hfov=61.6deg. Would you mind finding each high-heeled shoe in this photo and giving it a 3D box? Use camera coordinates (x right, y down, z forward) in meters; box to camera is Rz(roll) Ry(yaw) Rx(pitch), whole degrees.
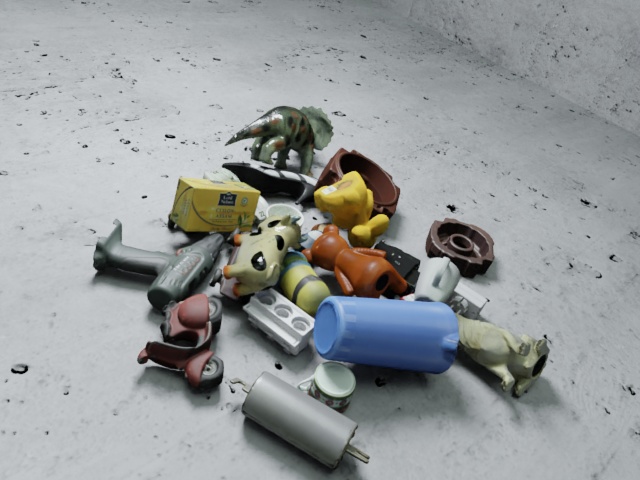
[{"bbox_3d":[-0.112,-0.160,1.359,0.249,0.086,0.145,28,36,5],"label":"high-heeled shoe"}]

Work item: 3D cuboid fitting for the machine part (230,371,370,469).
[{"bbox_3d":[-0.032,0.276,0.830,0.243,0.079,0.079,26,37,13],"label":"machine part"}]

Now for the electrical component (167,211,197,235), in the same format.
[{"bbox_3d":[-0.283,-0.049,1.179,0.102,0.045,0.078,-30,85,-42],"label":"electrical component"}]

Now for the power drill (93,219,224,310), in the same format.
[{"bbox_3d":[-0.313,0.032,1.041,0.207,0.086,0.232,23,35,-5],"label":"power drill"}]

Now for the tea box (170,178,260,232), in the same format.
[{"bbox_3d":[-0.218,-0.072,1.130,0.169,0.098,0.068,-2,25,-45],"label":"tea box"}]

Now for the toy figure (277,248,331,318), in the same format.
[{"bbox_3d":[-0.044,0.079,1.067,0.082,0.089,0.180,-15,49,-18],"label":"toy figure"}]

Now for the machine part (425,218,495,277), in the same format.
[{"bbox_3d":[0.346,0.018,1.333,0.179,0.056,0.179,10,38,-8],"label":"machine part"}]

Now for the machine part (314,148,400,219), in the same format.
[{"bbox_3d":[0.099,-0.129,1.353,0.201,0.087,0.201,36,35,-8],"label":"machine part"}]

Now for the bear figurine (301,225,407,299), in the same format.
[{"bbox_3d":[0.063,0.062,1.112,0.196,0.131,0.120,26,68,42],"label":"bear figurine"}]

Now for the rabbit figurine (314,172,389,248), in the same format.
[{"bbox_3d":[0.087,-0.049,1.199,0.122,0.173,0.163,-29,29,-17],"label":"rabbit figurine"}]

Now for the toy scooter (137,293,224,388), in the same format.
[{"bbox_3d":[-0.231,0.164,0.899,0.135,0.075,0.184,5,43,-16],"label":"toy scooter"}]

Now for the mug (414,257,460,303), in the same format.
[{"bbox_3d":[0.240,0.093,1.106,0.081,0.109,0.107,28,50,10],"label":"mug"}]

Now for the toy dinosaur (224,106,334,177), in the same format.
[{"bbox_3d":[-0.086,-0.276,1.376,0.131,0.192,0.404,17,4,23],"label":"toy dinosaur"}]

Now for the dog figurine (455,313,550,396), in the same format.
[{"bbox_3d":[0.336,0.205,1.067,0.172,0.121,0.191,29,1,-45],"label":"dog figurine"}]

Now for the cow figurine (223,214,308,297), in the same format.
[{"bbox_3d":[-0.098,0.017,1.023,0.127,0.085,0.195,-7,35,13],"label":"cow figurine"}]

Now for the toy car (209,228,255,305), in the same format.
[{"bbox_3d":[-0.162,0.054,1.084,0.089,0.053,0.202,32,36,-15],"label":"toy car"}]

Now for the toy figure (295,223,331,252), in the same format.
[{"bbox_3d":[-0.002,-0.002,1.220,0.064,0.058,0.154,58,39,-6],"label":"toy figure"}]

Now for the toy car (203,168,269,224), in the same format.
[{"bbox_3d":[-0.198,-0.104,1.269,0.202,0.056,0.073,39,41,27],"label":"toy car"}]

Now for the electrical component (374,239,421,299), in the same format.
[{"bbox_3d":[0.160,0.069,1.191,0.134,0.058,0.115,30,40,17],"label":"electrical component"}]
